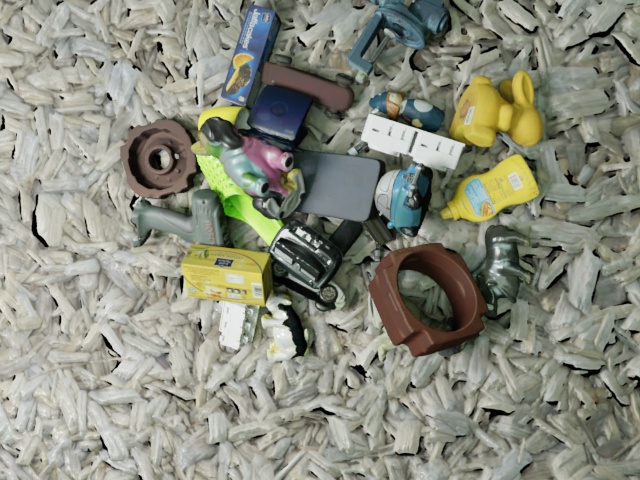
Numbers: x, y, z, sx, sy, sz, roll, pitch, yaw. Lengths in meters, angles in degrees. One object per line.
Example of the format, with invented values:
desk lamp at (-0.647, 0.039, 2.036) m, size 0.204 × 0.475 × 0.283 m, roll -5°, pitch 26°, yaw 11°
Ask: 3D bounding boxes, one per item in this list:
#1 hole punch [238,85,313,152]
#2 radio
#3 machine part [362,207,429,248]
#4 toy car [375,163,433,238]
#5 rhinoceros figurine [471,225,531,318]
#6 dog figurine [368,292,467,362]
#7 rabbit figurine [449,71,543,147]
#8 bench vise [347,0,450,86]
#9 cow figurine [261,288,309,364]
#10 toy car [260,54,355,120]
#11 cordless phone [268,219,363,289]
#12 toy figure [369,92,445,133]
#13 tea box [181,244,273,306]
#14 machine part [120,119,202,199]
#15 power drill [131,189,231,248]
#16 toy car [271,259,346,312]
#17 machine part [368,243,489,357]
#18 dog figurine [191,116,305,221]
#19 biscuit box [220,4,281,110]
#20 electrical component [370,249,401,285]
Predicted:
hole punch at (-0.082, -0.246, 1.091) m, size 0.142 × 0.116 × 0.092 m, roll 21°, pitch 131°, yaw 5°
radio at (0.012, -0.115, 1.111) m, size 0.230 × 0.073 × 0.131 m, roll 10°, pitch 96°, yaw 17°
machine part at (0.160, -0.049, 1.132) m, size 0.139 × 0.039 × 0.084 m, roll -32°, pitch 85°, yaw 10°
toy car at (0.156, -0.081, 1.030) m, size 0.103 × 0.161 × 0.109 m, roll 16°, pitch 67°, yaw 17°
rhinoceros figurine at (0.367, 0.064, 1.096) m, size 0.112 × 0.073 × 0.190 m, roll 5°, pitch 95°, yaw 5°
dog figurine at (0.203, 0.162, 1.120) m, size 0.191 × 0.121 × 0.172 m, roll -8°, pitch 104°, yaw -3°
rabbit figurine at (0.364, -0.247, 1.066) m, size 0.173 × 0.122 × 0.162 m, roll 17°, pitch 87°, yaw -8°
bench vise at (0.123, -0.428, 1.065) m, size 0.224 × 0.129 × 0.240 m, roll 33°, pitch 93°, yaw 5°
cow figurine at (-0.077, 0.176, 1.165) m, size 0.098 × 0.068 × 0.167 m, roll -8°, pitch 97°, yaw 2°
toy car at (-0.025, -0.322, 1.124) m, size 0.202 × 0.053 × 0.089 m, roll 20°, pitch 118°, yaw 7°
cordless phone at (-0.003, -0.004, 1.113) m, size 0.147 × 0.088 × 0.184 m, roll 36°, pitch 60°, yaw 9°
toy figure at (0.176, -0.268, 1.100) m, size 0.154 × 0.064 × 0.057 m, roll 21°, pitch 114°, yaw 1°
tea box at (-0.187, 0.072, 1.097) m, size 0.170 × 0.068 × 0.098 m, roll 8°, pitch 130°, yaw 9°
machine part at (-0.346, -0.175, 1.176) m, size 0.179 × 0.056 × 0.179 m, roll 0°, pitch 94°, yaw 7°
power drill at (-0.292, -0.005, 1.149) m, size 0.207 × 0.086 × 0.231 m, roll 13°, pitch 122°, yaw 11°
toy car at (-0.035, 0.091, 1.147) m, size 0.202 × 0.073 × 0.056 m, roll 27°, pitch 63°, yaw 4°
machine part at (0.209, 0.115, 1.051) m, size 0.201 × 0.087 × 0.201 m, roll -10°, pitch 64°, yaw -27°
dog figurine at (-0.147, -0.148, 1.047) m, size 0.219 × 0.191 × 0.108 m, roll 33°, pitch 74°, yaw 27°
biscuit box at (-0.145, -0.383, 1.130) m, size 0.063 × 0.059 × 0.202 m, roll 20°, pitch 97°, yaw 5°
electrical component at (0.141, 0.065, 1.151) m, size 0.063 × 0.021 × 0.094 m, roll -4°, pitch 93°, yaw 7°
